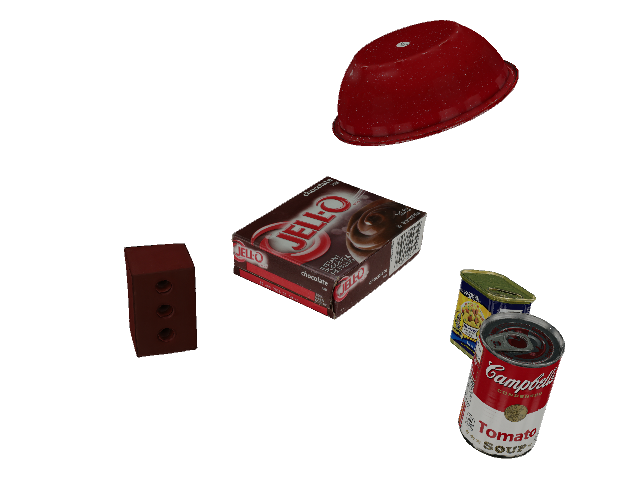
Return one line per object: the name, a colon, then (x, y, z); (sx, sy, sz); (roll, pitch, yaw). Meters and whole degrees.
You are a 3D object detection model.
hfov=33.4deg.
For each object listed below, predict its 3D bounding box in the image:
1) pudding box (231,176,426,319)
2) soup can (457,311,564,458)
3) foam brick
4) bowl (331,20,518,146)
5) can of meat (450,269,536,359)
pudding box: (0.007, 0.002, 0.748); (0.090, 0.039, 0.113); (23, 36, 30)
soup can: (0.154, 0.118, 0.871); (0.068, 0.102, 0.068); (5, 33, -4)
foam brick: (-0.132, 0.048, 0.886); (0.053, 0.078, 0.051); (-6, 25, -14)
bowl: (0.078, -0.139, 0.883); (0.162, 0.055, 0.162); (-18, 25, 8)
can of meat: (0.189, 0.088, 1.191); (0.057, 0.084, 0.102); (4, 14, -20)
